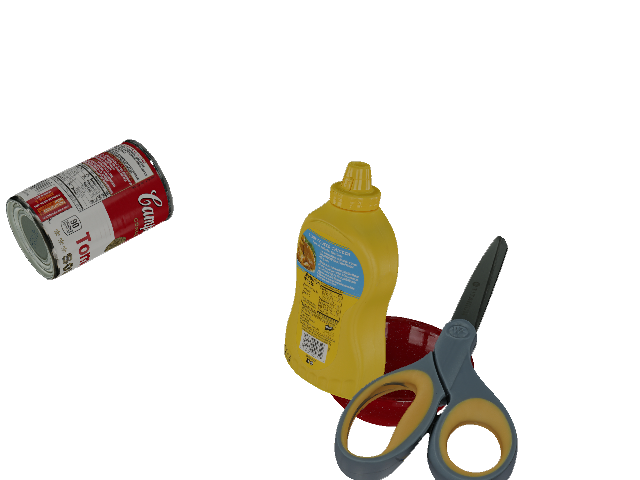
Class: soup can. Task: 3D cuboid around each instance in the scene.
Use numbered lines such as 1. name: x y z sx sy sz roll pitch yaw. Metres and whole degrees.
1. soup can: -0.169 -0.023 0.783 0.102 0.068 0.069 -31 16 -29

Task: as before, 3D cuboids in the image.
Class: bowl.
1. bowl: 0.068 0.136 1.055 0.162 0.055 0.162 3 25 -2

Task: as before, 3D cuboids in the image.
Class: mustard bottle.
1. mustard bottle: 0.020 0.028 0.882 0.058 0.192 0.096 -12 28 -39

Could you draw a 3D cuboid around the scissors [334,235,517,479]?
1. scissors: 0.085 0.064 0.561 0.096 0.016 0.201 24 45 30
